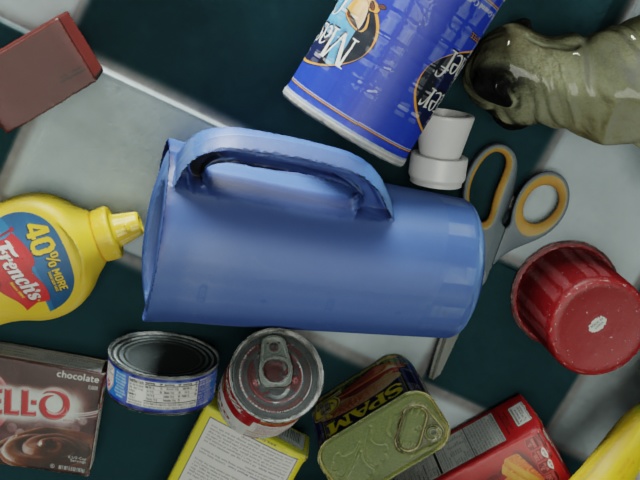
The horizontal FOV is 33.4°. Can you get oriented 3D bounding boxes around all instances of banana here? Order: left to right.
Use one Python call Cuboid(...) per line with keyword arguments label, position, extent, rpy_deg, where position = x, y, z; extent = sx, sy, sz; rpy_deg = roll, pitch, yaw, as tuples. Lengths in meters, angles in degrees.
Cuboid(label="banana", position=(0.204, 0.192, 0.831), extent=(0.197, 0.037, 0.069), rpy_deg=(-42, 123, -21))

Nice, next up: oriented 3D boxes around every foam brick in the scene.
Cuboid(label="foam brick", position=(-0.203, -0.120, 0.764), extent=(0.078, 0.051, 0.053), rpy_deg=(-29, 108, 3))

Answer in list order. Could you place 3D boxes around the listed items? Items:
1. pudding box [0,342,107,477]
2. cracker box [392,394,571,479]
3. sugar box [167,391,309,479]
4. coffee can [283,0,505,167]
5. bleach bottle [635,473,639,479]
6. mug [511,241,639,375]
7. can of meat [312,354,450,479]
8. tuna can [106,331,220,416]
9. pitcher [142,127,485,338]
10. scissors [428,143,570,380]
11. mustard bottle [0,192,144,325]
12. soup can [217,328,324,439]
Cuboid(label="pudding box", position=(-0.229, 0.131, 0.841), extent=(0.113, 0.039, 0.090), rpy_deg=(9, 105, -9))
Cuboid(label="cracker box", position=(0.121, 0.256, 0.900), extent=(0.214, 0.072, 0.164), rpy_deg=(-30, 106, 3))
Cuboid(label="sugar box", position=(-0.088, 0.222, 0.877), extent=(0.093, 0.048, 0.176), rpy_deg=(28, 104, -2))
Cuboid(label="coffee can", position=(0.052, -0.138, 0.761), extent=(0.102, 0.103, 0.140), rpy_deg=(29, 101, -14))
Cuboid(label="bleach bottle", position=(0.315, 0.156, 0.873), extent=(0.102, 0.068, 0.251), rpy_deg=(11, 113, 10))
Cuboid(label="mug", position=(0.218, 0.060, 0.848), extent=(0.117, 0.081, 0.093), rpy_deg=(18, 103, -11))
Cuboid(label="can of meat", position=(0.045, 0.145, 0.853), extent=(0.102, 0.084, 0.057), rpy_deg=(-32, 107, 3))
Cuboid(label="tuna can", position=(-0.121, 0.102, 0.821), extent=(0.086, 0.086, 0.034), rpy_deg=(6, 107, -8))
Cuboid(label="pitcher", position=(-0.005, 0.001, 0.779), extent=(0.242, 0.149, 0.145), rpy_deg=(7, 94, -12))
Cuboid(label="scissors", position=(0.145, 0.022, 0.863), extent=(0.096, 0.016, 0.202), rpy_deg=(3, 106, -6))
Cuboid(label="mustard bottle", position=(-0.225, 0.017, 0.799), extent=(0.191, 0.058, 0.096), rpy_deg=(-19, 104, -1))
Cuboid(label="soup can", position=(-0.039, 0.109, 0.797), extent=(0.068, 0.102, 0.068), rpy_deg=(3, 72, -10))
